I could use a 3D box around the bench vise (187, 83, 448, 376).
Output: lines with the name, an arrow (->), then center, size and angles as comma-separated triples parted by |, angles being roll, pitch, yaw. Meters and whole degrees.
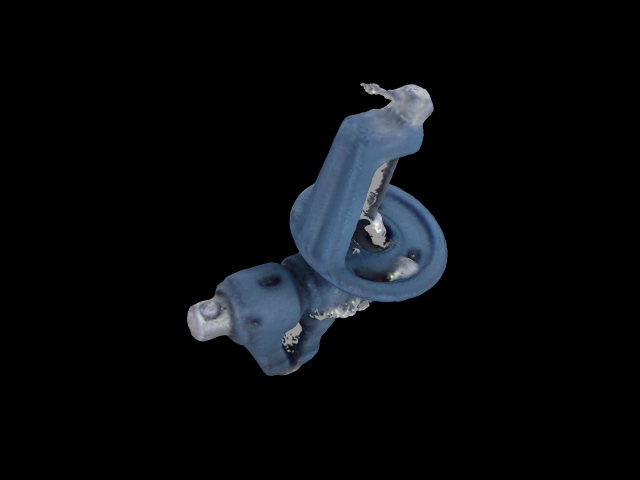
bench vise -> 0.013, 0.008, 0.395 | 0.121, 0.220, 0.208 | 36, 63, 22
